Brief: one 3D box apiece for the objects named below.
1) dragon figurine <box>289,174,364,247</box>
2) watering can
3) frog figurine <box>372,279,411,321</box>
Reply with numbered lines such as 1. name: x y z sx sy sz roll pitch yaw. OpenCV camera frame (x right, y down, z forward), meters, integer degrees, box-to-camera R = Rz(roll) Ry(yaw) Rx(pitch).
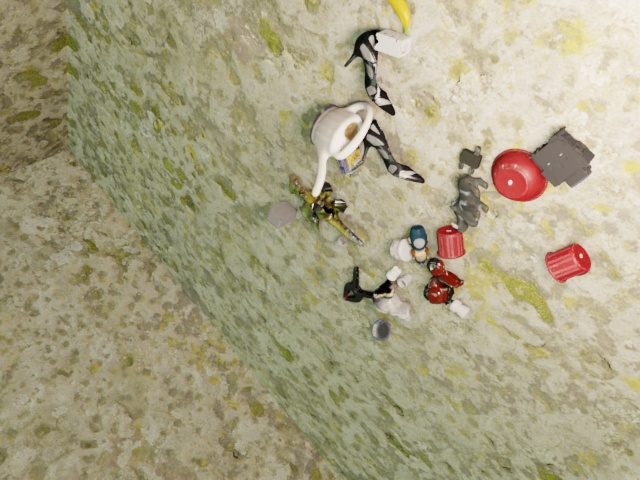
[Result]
1. dragon figurine: 0.006 -0.102 2.035 0.412 0.123 0.239 53 160 6
2. watering can: 0.035 -0.317 1.686 0.103 0.347 0.227 35 -177 -40
3. frog figurine: 0.273 0.250 1.972 0.157 0.123 0.139 61 176 -22
